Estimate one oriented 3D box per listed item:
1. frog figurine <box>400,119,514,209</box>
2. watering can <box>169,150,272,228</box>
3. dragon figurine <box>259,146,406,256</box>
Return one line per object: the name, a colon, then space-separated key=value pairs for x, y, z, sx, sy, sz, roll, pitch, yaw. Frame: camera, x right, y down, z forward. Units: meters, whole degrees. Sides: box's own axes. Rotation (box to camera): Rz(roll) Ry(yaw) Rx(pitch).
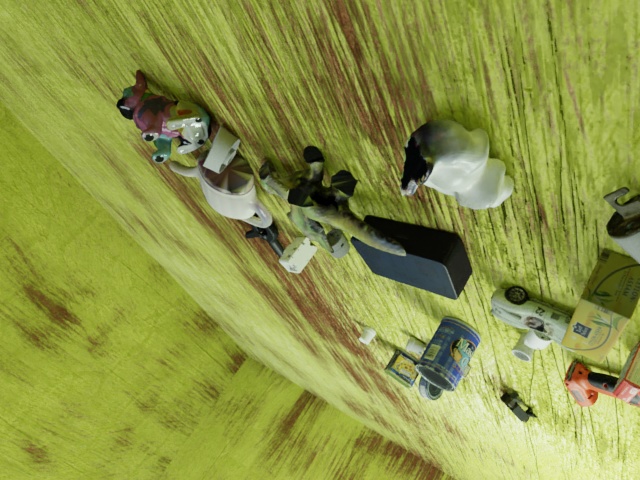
frog figurine: x=0.203 y=-0.106 z=0.730 sx=0.159 sy=0.125 sz=0.134 roll=3 pitch=150 yaw=-11
watering can: x=-0.266 y=-0.149 z=1.305 sx=0.349 sy=0.105 sz=0.220 roll=33 pitch=156 yaw=11
dragon figurine: x=0.003 y=-0.053 z=1.059 sx=0.415 sy=0.123 sz=0.238 roll=43 pitch=165 yaw=20
